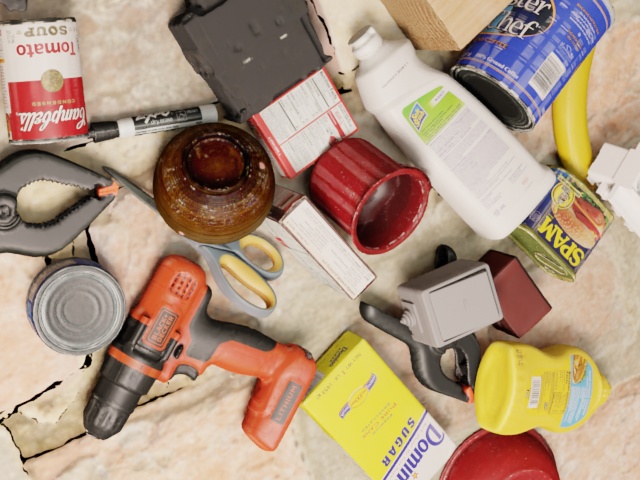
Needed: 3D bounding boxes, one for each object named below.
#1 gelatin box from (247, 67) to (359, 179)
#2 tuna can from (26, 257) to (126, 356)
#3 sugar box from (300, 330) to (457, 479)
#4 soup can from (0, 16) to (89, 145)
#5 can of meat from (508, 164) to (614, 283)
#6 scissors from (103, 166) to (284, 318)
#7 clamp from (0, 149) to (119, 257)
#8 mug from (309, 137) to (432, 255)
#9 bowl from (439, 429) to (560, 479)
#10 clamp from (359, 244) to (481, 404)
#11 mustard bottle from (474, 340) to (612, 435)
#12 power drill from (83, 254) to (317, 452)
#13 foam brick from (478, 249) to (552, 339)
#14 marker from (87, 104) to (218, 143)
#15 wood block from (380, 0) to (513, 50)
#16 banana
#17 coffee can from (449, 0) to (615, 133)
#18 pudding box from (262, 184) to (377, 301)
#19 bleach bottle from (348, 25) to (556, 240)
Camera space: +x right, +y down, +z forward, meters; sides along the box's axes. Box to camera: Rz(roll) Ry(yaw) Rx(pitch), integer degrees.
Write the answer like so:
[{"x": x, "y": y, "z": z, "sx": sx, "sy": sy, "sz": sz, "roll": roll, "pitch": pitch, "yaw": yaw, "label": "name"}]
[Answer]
[{"x": -0.017, "y": -0.113, "z": 1.021, "sx": 0.089, "sy": 0.030, "sz": 0.073, "roll": -37, "pitch": 110, "yaw": -14, "label": "gelatin box"}, {"x": -0.219, "y": 0.060, "z": 0.961, "sx": 0.086, "sy": 0.034, "sz": 0.086, "roll": -4, "pitch": 101, "yaw": -23, "label": "tuna can"}, {"x": 0.057, "y": 0.186, "z": 1.096, "sx": 0.093, "sy": 0.048, "sz": 0.176, "roll": -46, "pitch": 112, "yaw": -10, "label": "sugar box"}, {"x": -0.234, "y": -0.135, "z": 0.902, "sx": 0.068, "sy": 0.069, "sz": 0.102, "roll": -8, "pitch": 101, "yaw": -22, "label": "soup can"}, {"x": 0.254, "y": -0.019, "z": 1.141, "sx": 0.102, "sy": 0.058, "sz": 0.084, "roll": 41, "pitch": 80, "yaw": -24, "label": "can of meat"}, {"x": -0.107, "y": -0.012, "z": 1.000, "sx": 0.202, "sy": 0.016, "sz": 0.096, "roll": 47, "pitch": 38, "yaw": -1, "label": "scissors"}, {"x": -0.281, "y": -0.034, "z": 0.916, "sx": 0.209, "sy": 0.036, "sz": 0.164, "roll": -20, "pitch": 106, "yaw": -18, "label": "clamp"}, {"x": 0.053, "y": -0.049, "z": 1.022, "sx": 0.117, "sy": 0.082, "sz": 0.093, "roll": -21, "pitch": 134, "yaw": -30, "label": "mug"}, {"x": 0.210, "y": 0.287, "z": 1.175, "sx": 0.161, "sy": 0.055, "sz": 0.162, "roll": -4, "pitch": 101, "yaw": -22, "label": "bowl"}, {"x": 0.126, "y": 0.092, "z": 1.115, "sx": 0.120, "sy": 0.039, "sz": 0.171, "roll": -40, "pitch": 114, "yaw": -8, "label": "clamp"}, {"x": 0.252, "y": 0.161, "z": 1.157, "sx": 0.191, "sy": 0.058, "sz": 0.096, "roll": 7, "pitch": 90, "yaw": -38, "label": "mustard bottle"}, {"x": -0.110, "y": 0.130, "z": 1.007, "sx": 0.187, "sy": 0.057, "sz": 0.184, "roll": 30, "pitch": 86, "yaw": -25, "label": "power drill"}, {"x": 0.196, "y": 0.057, "z": 1.131, "sx": 0.051, "sy": 0.053, "sz": 0.078, "roll": -43, "pitch": 111, "yaw": -11, "label": "foam brick"}, {"x": -0.152, "y": -0.106, "z": 0.969, "sx": 0.121, "sy": 0.020, "sz": 0.020, "roll": -12, "pitch": 104, "yaw": -21, "label": "marker"}, {"x": 0.160, "y": -0.284, "z": 1.034, "sx": 0.206, "sy": 0.091, "sz": 0.090, "roll": -44, "pitch": 113, "yaw": -10, "label": "wood block"}, {"x": 0.277, "y": -0.147, "z": 1.138, "sx": 0.069, "sy": 0.037, "sz": 0.198, "roll": 1, "pitch": 99, "yaw": -24, "label": "banana"}, {"x": 0.211, "y": -0.193, "z": 1.065, "sx": 0.102, "sy": 0.103, "sz": 0.140, "roll": 41, "pitch": 82, "yaw": -24, "label": "coffee can"}, {"x": -0.007, "y": 0.001, "z": 1.012, "sx": 0.039, "sy": 0.090, "sz": 0.113, "roll": -48, "pitch": 113, "yaw": -8, "label": "pudding box"}, {"x": 0.123, "y": -0.118, "z": 1.064, "sx": 0.102, "sy": 0.068, "sz": 0.250, "roll": -48, "pitch": 111, "yaw": -11, "label": "bleach bottle"}]
